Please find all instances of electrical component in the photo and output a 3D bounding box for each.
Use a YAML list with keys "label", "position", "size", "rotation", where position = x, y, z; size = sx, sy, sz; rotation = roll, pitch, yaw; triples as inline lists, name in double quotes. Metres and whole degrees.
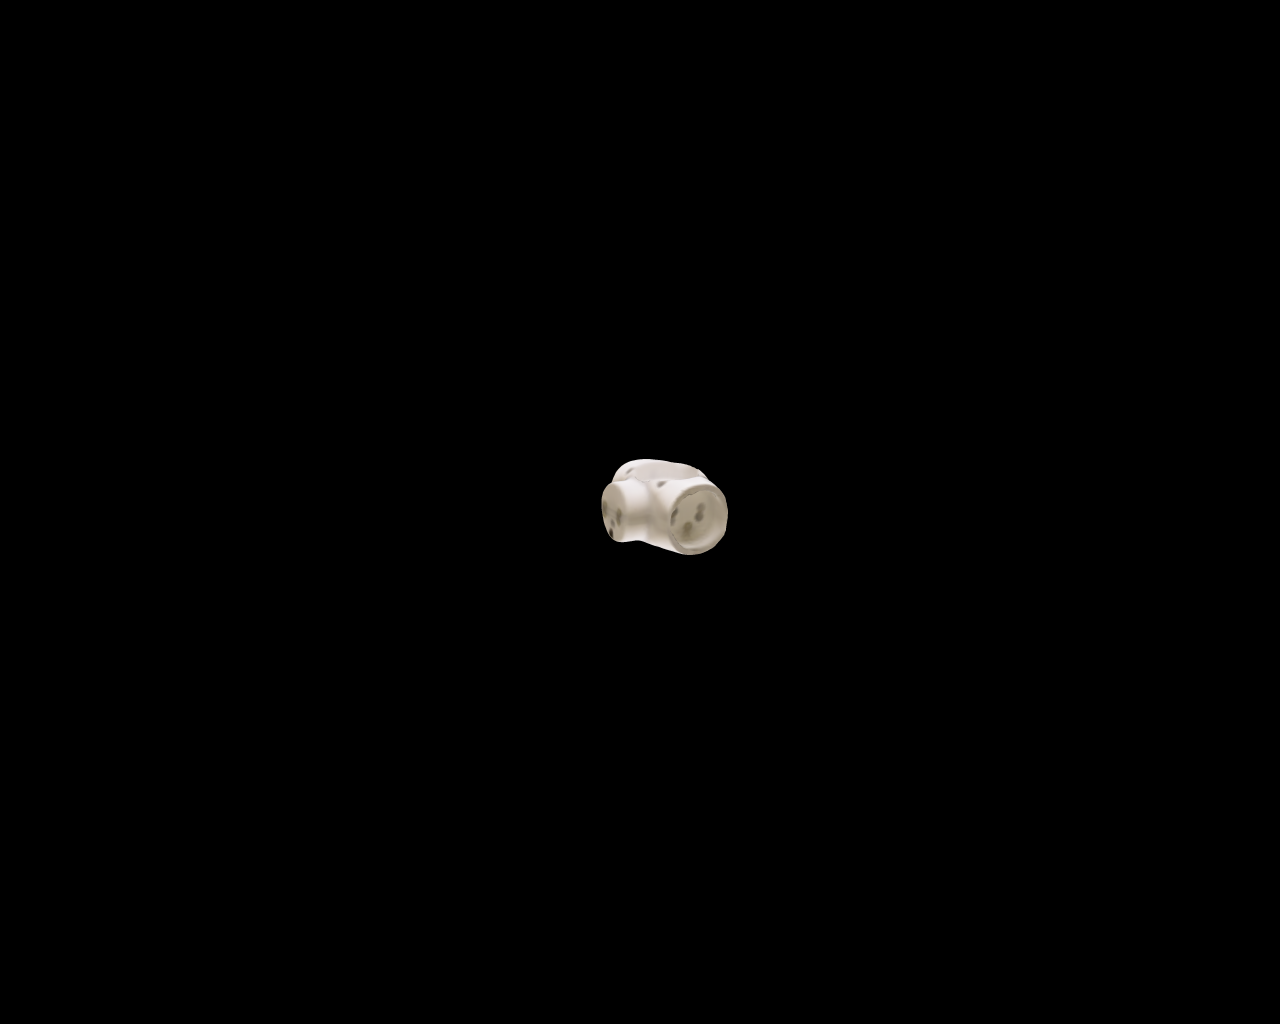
- label: "electrical component"
  position: [0.001, -0.003, 0.650]
  size: [0.079, 0.044, 0.077]
  rotation: [-8, 18, -26]
